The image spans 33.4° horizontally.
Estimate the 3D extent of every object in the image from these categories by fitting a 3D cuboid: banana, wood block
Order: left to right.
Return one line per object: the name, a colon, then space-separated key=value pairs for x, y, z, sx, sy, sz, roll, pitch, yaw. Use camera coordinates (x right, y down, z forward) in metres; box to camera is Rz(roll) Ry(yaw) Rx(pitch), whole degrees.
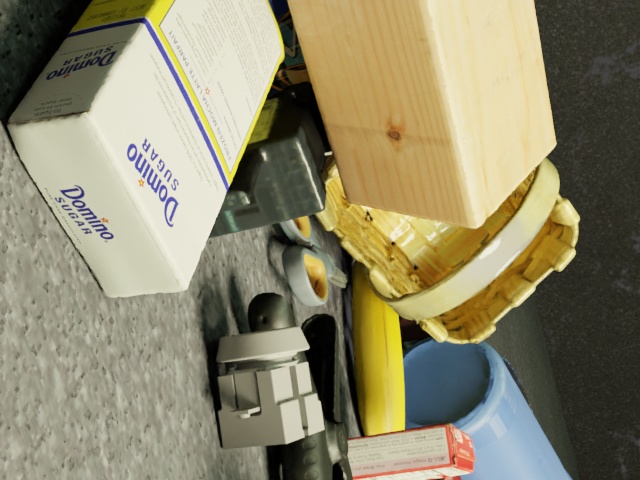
banana: x=0.043 y=0.085 z=0.836 sx=0.070 sy=0.037 sz=0.198 roll=104 pitch=-15 yaw=-66
wood block: x=0.046 y=-0.120 z=0.535 sx=0.090 sy=0.091 sz=0.206 roll=-43 pitch=131 yaw=-34

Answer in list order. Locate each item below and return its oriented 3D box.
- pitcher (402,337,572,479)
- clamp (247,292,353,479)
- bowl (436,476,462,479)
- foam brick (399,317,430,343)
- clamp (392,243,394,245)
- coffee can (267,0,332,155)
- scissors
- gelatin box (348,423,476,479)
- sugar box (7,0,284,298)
pitcher: x=0.145 y=0.183 z=0.961 sx=0.149 sy=0.145 sz=0.242 roll=53 pitch=-5 yaw=47
clamp: x=-0.002 y=0.114 z=0.630 sx=0.120 sy=0.039 sz=0.171 roll=2 pitch=79 yaw=-69
bowl: x=0.087 y=0.255 z=0.816 sx=0.162 sy=0.055 sz=0.162 roll=-12 pitch=90 yaw=-76
foam brick: x=0.092 y=0.061 z=0.955 sx=0.051 sy=0.078 sz=0.053 roll=-3 pitch=81 yaw=-77
clamp: x=0.080 y=-0.050 z=0.999 sx=0.165 sy=0.036 sz=0.209 roll=-51 pitch=-165 yaw=52
coffee can: x=-0.024 y=-0.129 z=0.617 sx=0.140 sy=0.103 sz=0.103 roll=61 pitch=22 yaw=-48
scissors: x=-0.005 y=0.001 z=0.759 sx=0.201 sy=0.016 sz=0.096 roll=-32 pitch=104 yaw=-81
gelatin box: x=0.054 y=0.145 z=0.712 sx=0.073 sy=0.089 sz=0.030 roll=41 pitch=39 yaw=-66
sugar box: x=-0.067 y=-0.068 z=0.470 sx=0.176 sy=0.048 sz=0.093 roll=-69 pitch=146 yaw=-45
